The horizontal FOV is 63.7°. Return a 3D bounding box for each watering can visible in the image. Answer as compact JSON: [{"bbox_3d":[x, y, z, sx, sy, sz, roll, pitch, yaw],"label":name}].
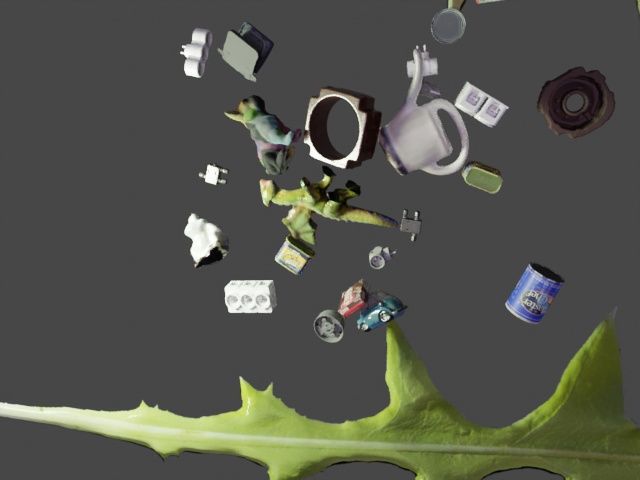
[{"bbox_3d":[0.255,-0.312,1.377,0.223,0.343,0.106,-25,21,19],"label":"watering can"}]

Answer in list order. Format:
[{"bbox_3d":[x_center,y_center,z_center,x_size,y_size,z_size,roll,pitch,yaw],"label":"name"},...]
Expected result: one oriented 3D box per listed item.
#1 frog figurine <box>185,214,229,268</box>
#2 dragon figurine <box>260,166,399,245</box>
[{"bbox_3d":[-0.368,-0.003,1.648,0.123,0.135,0.162,0,44,-43],"label":"frog figurine"},{"bbox_3d":[0.005,-0.077,1.537,0.409,0.125,0.238,32,-50,-10],"label":"dragon figurine"}]
